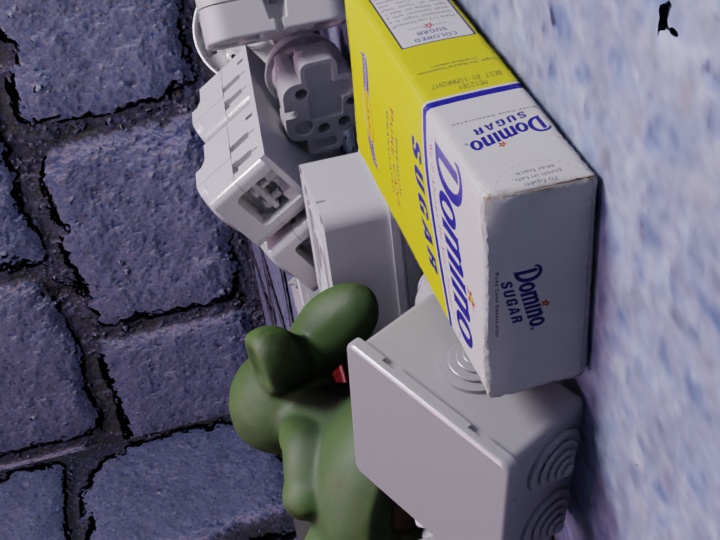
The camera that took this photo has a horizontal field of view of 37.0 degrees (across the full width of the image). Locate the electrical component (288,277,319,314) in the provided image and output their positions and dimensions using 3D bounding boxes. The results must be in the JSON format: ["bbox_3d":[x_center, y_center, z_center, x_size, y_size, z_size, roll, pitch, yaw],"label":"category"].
[{"bbox_3d":[-0.023,0.030,0.922,0.096,0.061,0.061,154,103,-82],"label":"electrical component"}]

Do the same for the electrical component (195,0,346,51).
[{"bbox_3d":[-0.061,-0.185,0.712,0.054,0.095,0.059,-150,48,-79],"label":"electrical component"}]

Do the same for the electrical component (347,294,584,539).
[{"bbox_3d":[0.043,0.069,0.449,0.100,0.048,0.099,36,147,33],"label":"electrical component"}]

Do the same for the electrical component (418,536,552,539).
[{"bbox_3d":[0.066,0.172,0.521,0.061,0.062,0.096,128,129,-80],"label":"electrical component"}]

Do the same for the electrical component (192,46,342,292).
[{"bbox_3d":[-0.063,-0.077,0.793,0.105,0.060,0.186,41,-162,-30],"label":"electrical component"}]

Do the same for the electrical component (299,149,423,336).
[{"bbox_3d":[0.003,-0.012,0.685,0.078,0.057,0.113,-114,13,-53],"label":"electrical component"}]

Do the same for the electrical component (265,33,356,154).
[{"bbox_3d":[-0.035,-0.130,0.757,0.078,0.058,0.057,86,165,-47],"label":"electrical component"}]

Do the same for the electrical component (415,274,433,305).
[{"bbox_3d":[0.043,0.013,0.525,0.061,0.035,0.035,-108,9,-48],"label":"electrical component"}]

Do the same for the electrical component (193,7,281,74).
[{"bbox_3d":[-0.087,-0.198,0.886,0.064,0.099,0.099,-156,53,-88],"label":"electrical component"}]

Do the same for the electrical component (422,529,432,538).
[{"bbox_3d":[0.064,0.159,0.584,0.048,0.048,0.062,170,80,-82],"label":"electrical component"}]

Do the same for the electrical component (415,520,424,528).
[{"bbox_3d":[0.053,0.082,0.528,0.076,0.047,0.083,154,103,-68],"label":"electrical component"}]
